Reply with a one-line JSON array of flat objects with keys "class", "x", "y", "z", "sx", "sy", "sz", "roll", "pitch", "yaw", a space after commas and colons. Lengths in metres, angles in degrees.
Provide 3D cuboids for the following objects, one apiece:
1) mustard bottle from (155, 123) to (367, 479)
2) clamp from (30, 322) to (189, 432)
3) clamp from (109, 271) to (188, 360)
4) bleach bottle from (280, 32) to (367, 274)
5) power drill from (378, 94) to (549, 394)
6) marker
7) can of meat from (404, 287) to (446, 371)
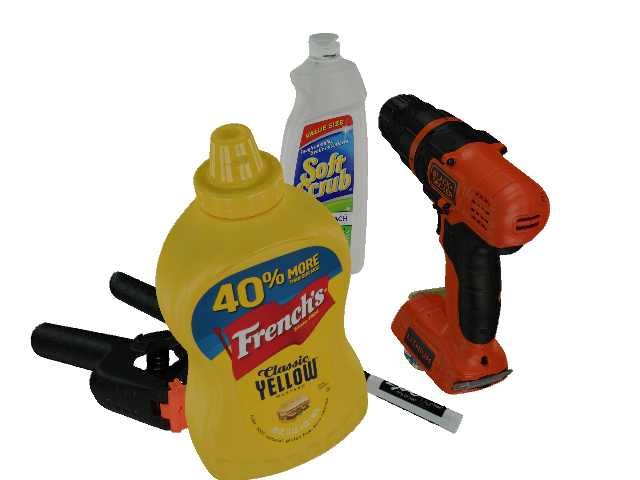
[{"class": "mustard bottle", "x": -0.030, "y": 0.029, "z": 0.525, "sx": 0.096, "sy": 0.191, "sz": 0.058, "roll": -20, "pitch": 38, "yaw": -16}, {"class": "clamp", "x": -0.103, "y": 0.080, "z": 0.736, "sx": 0.164, "sy": 0.036, "sz": 0.210, "roll": -9, "pitch": 13, "yaw": -21}, {"class": "clamp", "x": -0.095, "y": 0.061, "z": 0.938, "sx": 0.120, "sy": 0.039, "sz": 0.172, "roll": -30, "pitch": 54, "yaw": -25}, {"class": "bleach bottle", "x": -0.002, "y": -0.087, "z": 1.101, "sx": 0.102, "sy": 0.251, "sz": 0.068, "roll": -1, "pitch": 26, "yaw": 2}, {"class": "power drill", "x": 0.091, "y": 0.002, "z": 0.778, "sx": 0.057, "sy": 0.188, "sz": 0.185, "roll": -13, "pitch": 34, "yaw": -19}, {"class": "marker", "x": 0.073, "y": 0.145, "z": 0.987, "sx": 0.121, "sy": 0.020, "sz": 0.020, "roll": 23, "pitch": 7, "yaw": 17}, {"class": "can of meat", "x": 0.154, "y": 0.107, "z": 1.304, "sx": 0.102, "sy": 0.084, "sz": 0.057, "roll": -7, "pitch": 30, "yaw": -22}]
